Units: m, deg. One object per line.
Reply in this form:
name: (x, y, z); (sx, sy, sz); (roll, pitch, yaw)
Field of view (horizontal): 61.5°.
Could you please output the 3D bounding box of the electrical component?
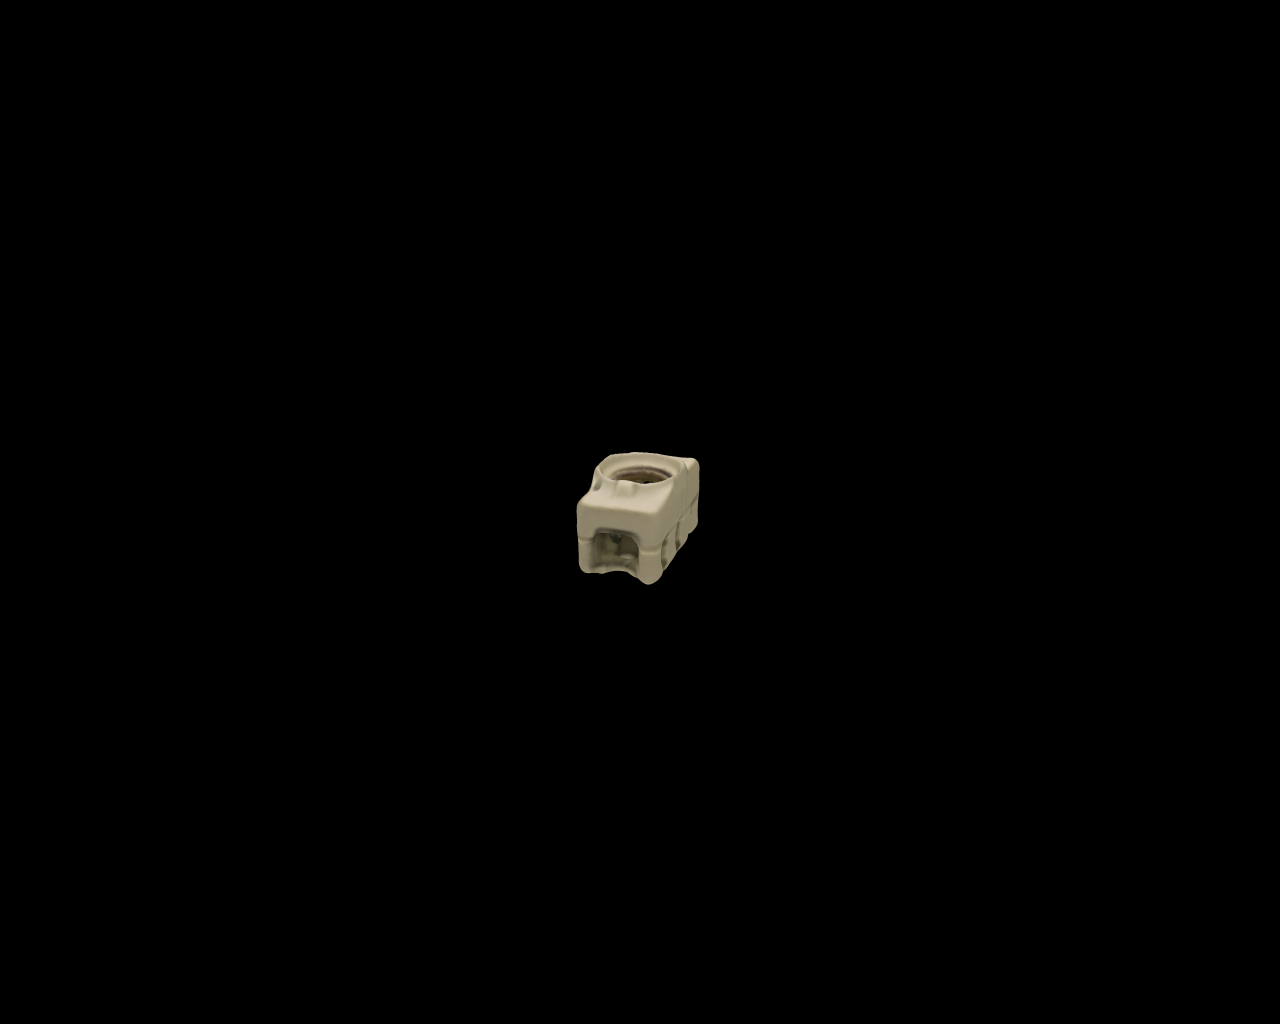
electrical component: (0.001, -0.003, 0.650); (0.050, 0.055, 0.090); (8, 26, 18)
